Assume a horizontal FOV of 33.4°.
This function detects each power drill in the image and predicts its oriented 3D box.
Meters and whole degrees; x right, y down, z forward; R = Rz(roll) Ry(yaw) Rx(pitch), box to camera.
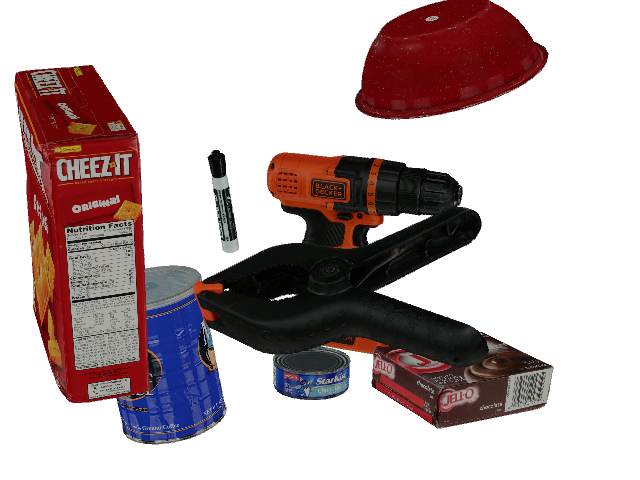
[{"bbox_3d":[0.038,0.011,1.015,0.185,0.188,0.057,9,20,17],"label":"power drill"}]

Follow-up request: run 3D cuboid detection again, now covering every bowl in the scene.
[{"bbox_3d":[0.099,-0.156,0.867,0.162,0.055,0.162,-15,24,7],"label":"bowl"}]

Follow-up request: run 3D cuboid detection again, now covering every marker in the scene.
[{"bbox_3d":[-0.107,-0.043,1.174,0.020,0.121,0.020,-5,28,3],"label":"marker"}]

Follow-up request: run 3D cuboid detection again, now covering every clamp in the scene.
[{"bbox_3d":[0.014,0.035,0.594,0.171,0.039,0.120,-13,31,5],"label":"clamp"}]

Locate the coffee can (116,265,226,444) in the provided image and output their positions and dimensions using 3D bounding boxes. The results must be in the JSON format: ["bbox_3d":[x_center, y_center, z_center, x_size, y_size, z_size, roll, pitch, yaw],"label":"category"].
[{"bbox_3d":[-0.152,0.107,1.015,0.103,0.140,0.103,-8,18,2],"label":"coffee can"}]

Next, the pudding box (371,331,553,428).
[{"bbox_3d":[0.110,0.107,0.838,0.113,0.039,0.090,-3,16,-31],"label":"pudding box"}]

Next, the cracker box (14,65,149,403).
[{"bbox_3d":[-0.186,-0.008,0.823,0.072,0.214,0.164,-9,29,-20],"label":"cracker box"}]

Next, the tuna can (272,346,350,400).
[{"bbox_3d":[-0.010,0.146,1.181,0.086,0.034,0.086,1,13,0],"label":"tuna can"}]
